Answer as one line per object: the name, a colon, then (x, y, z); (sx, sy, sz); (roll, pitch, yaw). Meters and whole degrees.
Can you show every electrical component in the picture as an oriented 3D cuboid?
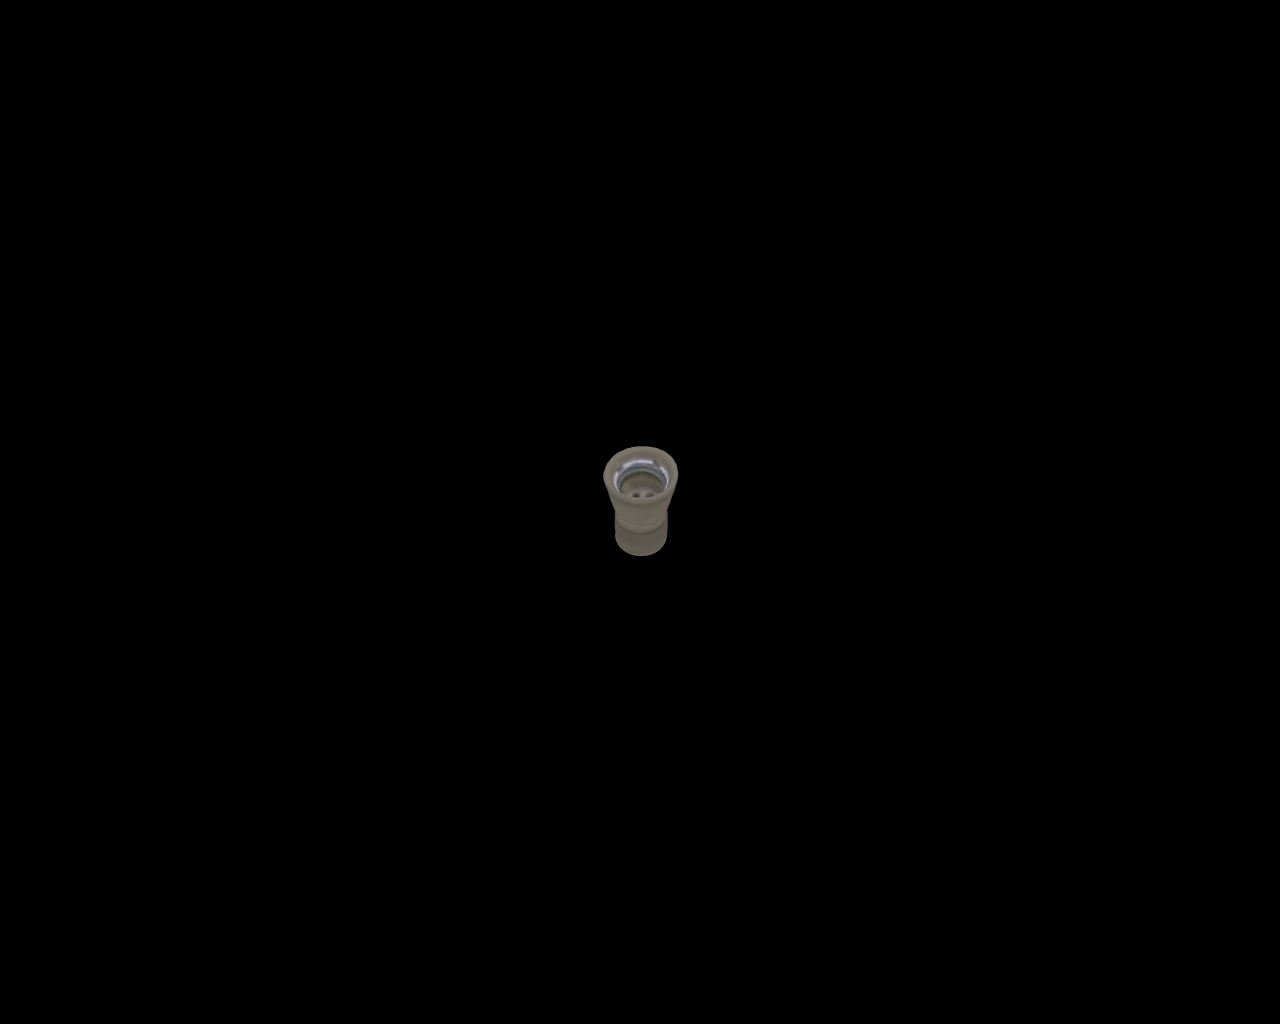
electrical component: (0.001, -0.003, 0.650); (0.044, 0.044, 0.065); (0, -41, 0)
